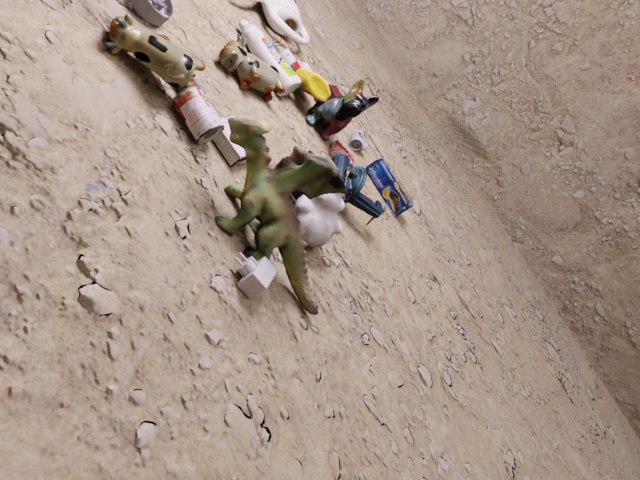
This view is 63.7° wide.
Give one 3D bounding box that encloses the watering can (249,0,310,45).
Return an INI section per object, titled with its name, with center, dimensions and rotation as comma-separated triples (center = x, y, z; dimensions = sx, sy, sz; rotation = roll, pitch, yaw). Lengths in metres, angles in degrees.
[watering can]
center = -0.159, -0.801, 1.760
dimensions = 0.344, 0.103, 0.229
rotation = 24, 40, -46

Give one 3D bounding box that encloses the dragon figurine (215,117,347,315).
[dragon figurine]
center = -0.057, -0.064, 1.012
dimensions = 0.409, 0.240, 0.124
rotation = 50, 23, -7

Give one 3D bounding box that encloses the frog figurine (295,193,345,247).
[frog figurine]
center = 0.004, -0.059, 1.175
dimensions = 0.136, 0.157, 0.126
rotation = 40, 33, -29
